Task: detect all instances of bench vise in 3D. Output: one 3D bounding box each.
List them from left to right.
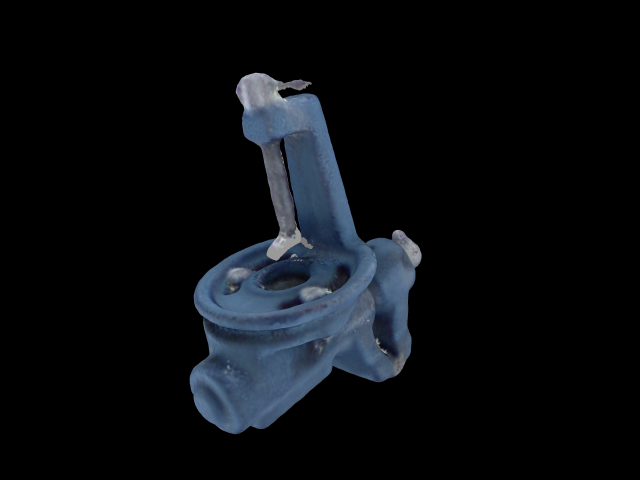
[{"bbox_3d":[-0.007,0.000,0.405,0.121,0.220,0.208,5,12,25],"label":"bench vise"}]
